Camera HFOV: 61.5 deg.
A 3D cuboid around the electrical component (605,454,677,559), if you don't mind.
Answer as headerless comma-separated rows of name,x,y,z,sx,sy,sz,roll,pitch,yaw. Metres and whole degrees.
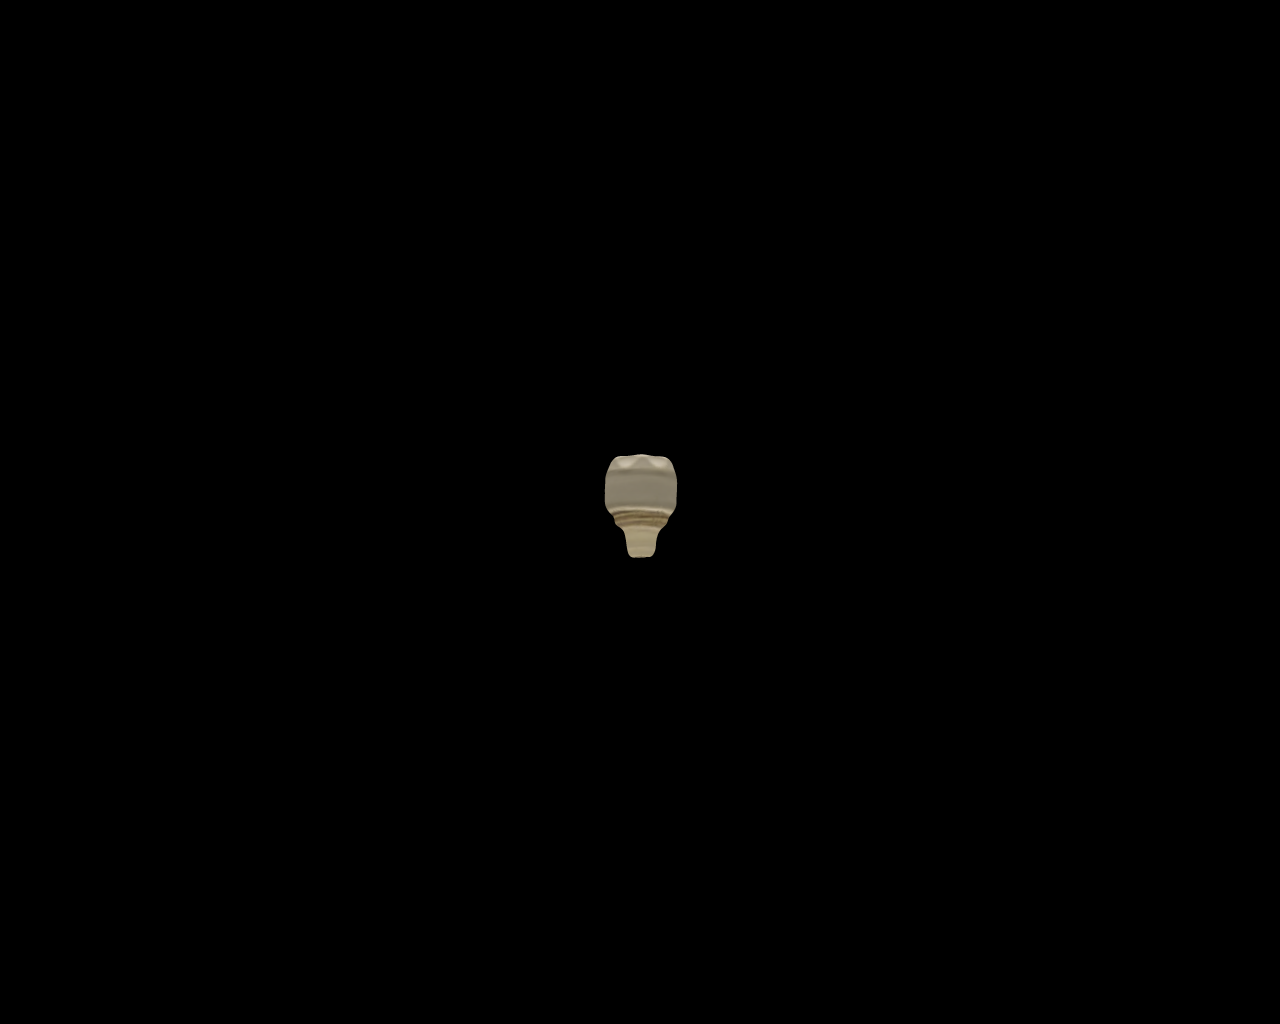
electrical component,0.001,-0.003,0.650,0.043,0.062,0.043,0,-6,0
